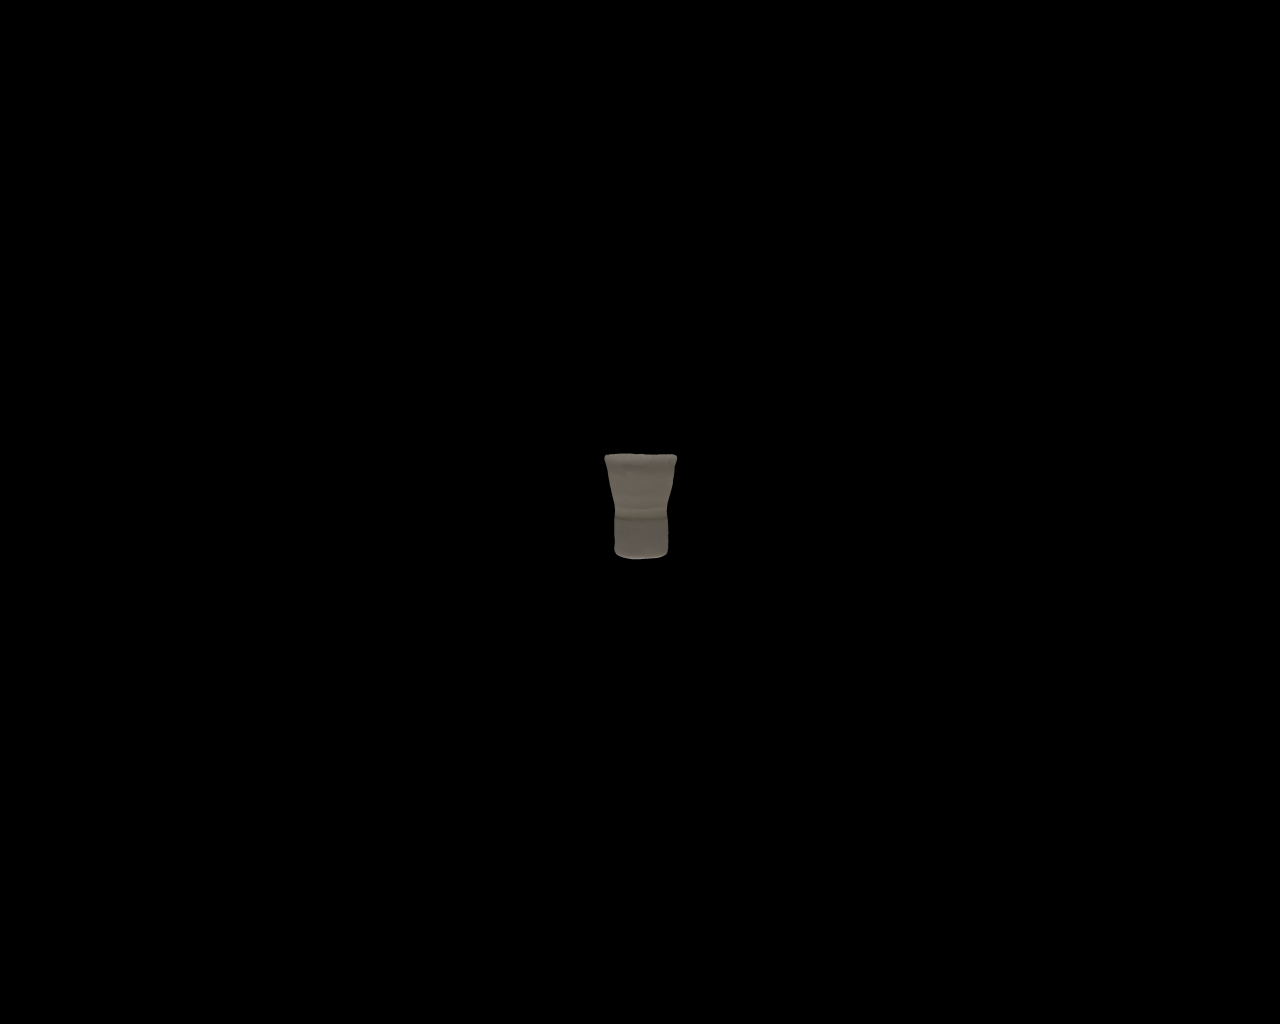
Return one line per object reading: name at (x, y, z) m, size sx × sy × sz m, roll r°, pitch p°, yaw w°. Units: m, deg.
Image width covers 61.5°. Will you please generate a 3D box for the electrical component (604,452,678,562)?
electrical component at (0.001, -0.003, 0.650) m, size 0.044 × 0.065 × 0.044 m, roll 0°, pitch 7°, yaw 0°
